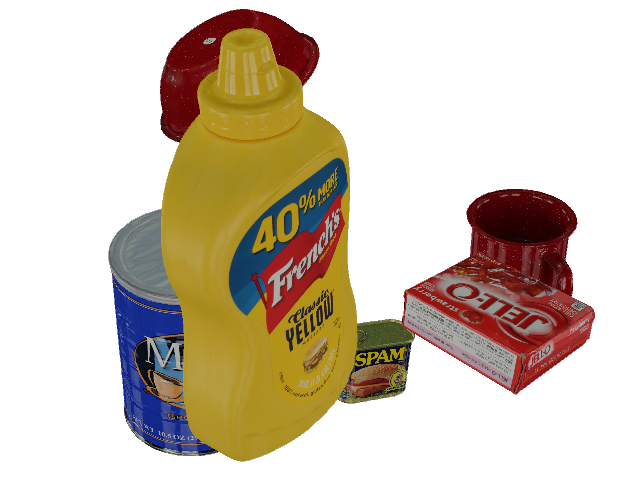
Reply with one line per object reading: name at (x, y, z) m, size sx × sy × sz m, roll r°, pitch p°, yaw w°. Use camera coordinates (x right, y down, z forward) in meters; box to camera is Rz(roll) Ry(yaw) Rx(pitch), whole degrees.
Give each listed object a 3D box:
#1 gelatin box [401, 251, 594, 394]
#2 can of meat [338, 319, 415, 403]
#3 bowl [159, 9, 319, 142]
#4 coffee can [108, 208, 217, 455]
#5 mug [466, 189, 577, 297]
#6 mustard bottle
gelatin box at (0.105, 0.046, 0.636) m, size 0.073 × 0.030 × 0.089 m, roll -24°, pitch 40°, yaw -39°
can of meat at (0.063, 0.153, 1.348) m, size 0.102 × 0.084 × 0.057 m, roll -6°, pitch 27°, yaw -22°
bowl at (-0.085, -0.158, 0.955) m, size 0.162 × 0.055 × 0.162 m, roll -20°, pitch 35°, yaw 15°
coffee can at (-0.088, 0.062, 0.731) m, size 0.103 × 0.140 × 0.103 m, roll 2°, pitch 35°, yaw -1°
mug at (0.178, 0.018, 0.921) m, size 0.093 × 0.081 × 0.117 m, roll -17°, pitch 36°, yaw -23°
mustard bottle at (-0.024, 0.000, 0.457) m, size 0.058 × 0.192 × 0.096 m, roll 25°, pitch 46°, yaw 31°
